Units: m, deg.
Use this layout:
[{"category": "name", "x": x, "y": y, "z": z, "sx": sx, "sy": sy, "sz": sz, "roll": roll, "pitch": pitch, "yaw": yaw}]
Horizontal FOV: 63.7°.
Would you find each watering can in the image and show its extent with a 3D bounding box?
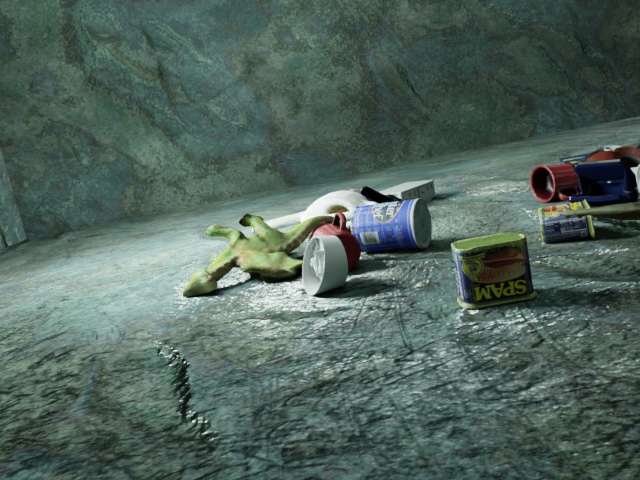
[{"category": "watering can", "x": 0.004, "y": -0.071, "z": 1.413, "sx": 0.347, "sy": 0.103, "sz": 0.227, "roll": -6, "pitch": 11, "yaw": 19}]

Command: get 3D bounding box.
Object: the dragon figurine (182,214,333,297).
[{"category": "dragon figurine", "x": -0.102, "y": 0.031, "z": 1.117, "sx": 0.412, "sy": 0.120, "sz": 0.246, "roll": -17, "pitch": 29, "yaw": -20}]
